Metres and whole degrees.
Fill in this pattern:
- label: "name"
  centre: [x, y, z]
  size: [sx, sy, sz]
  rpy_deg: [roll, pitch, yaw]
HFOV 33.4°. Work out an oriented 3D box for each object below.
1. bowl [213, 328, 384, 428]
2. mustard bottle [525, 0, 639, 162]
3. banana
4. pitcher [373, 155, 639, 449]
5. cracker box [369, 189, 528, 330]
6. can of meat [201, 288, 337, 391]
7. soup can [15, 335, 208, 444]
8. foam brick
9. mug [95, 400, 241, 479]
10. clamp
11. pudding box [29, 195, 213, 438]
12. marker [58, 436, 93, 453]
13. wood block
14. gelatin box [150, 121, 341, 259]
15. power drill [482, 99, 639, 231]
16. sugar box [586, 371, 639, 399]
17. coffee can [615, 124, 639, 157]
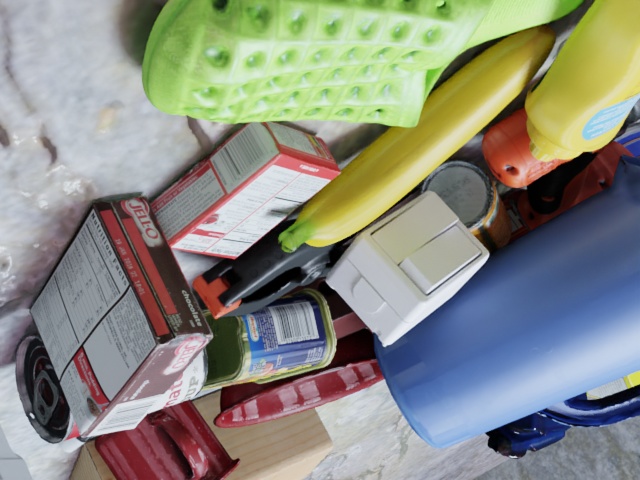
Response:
- label: "bowl"
  centre: [-0.016, 0.102, 0.872]
  size: [0.162, 0.055, 0.162]
  rpy_deg: [-17, 163, -6]
- label: "mustard bottle"
  centre: [0.167, -0.103, 0.608]
  size: [0.096, 0.058, 0.192]
  rpy_deg: [-38, 167, -30]
- label: "banana"
  centre: [0.057, -0.054, 0.630]
  size: [0.198, 0.037, 0.069]
  rpy_deg: [-41, -171, -1]
- label: "pitcher"
  centre: [0.171, 0.063, 0.773]
  size: [0.243, 0.149, 0.144]
  rpy_deg: [-28, 156, 13]
- label: "cracker box"
  centre: [0.125, 0.055, 0.960]
  size: [0.164, 0.072, 0.213]
  rpy_deg: [-30, 159, -6]
- label: "can of meat"
  centre: [-0.054, 0.073, 0.747]
  size: [0.083, 0.057, 0.102]
  rpy_deg: [-4, 168, -46]
- label: "soup can"
  centre: [-0.131, 0.082, 0.676]
  size: [0.102, 0.068, 0.069]
  rpy_deg: [-13, 153, -41]
- label: "foam brick"
  centre: [0.018, 0.040, 0.802]
  size: [0.078, 0.053, 0.051]
  rpy_deg: [-22, 158, -26]
- label: "mug"
  centre: [-0.119, 0.165, 0.829]
  size: [0.093, 0.081, 0.117]
  rpy_deg: [-34, 178, -26]
- label: "clamp"
  centre: [-0.005, 0.001, 0.688]
  size: [0.171, 0.039, 0.120]
  rpy_deg: [-25, 155, -49]
- label: "pudding box"
  centre: [-0.112, 0.044, 0.582]
  size: [0.039, 0.090, 0.114]
  rpy_deg: [-7, 151, -42]
- label: "marker"
  centre: [-0.151, 0.123, 0.813]
  size: [0.121, 0.020, 0.020]
  rpy_deg: [-35, 159, 13]
- label: "wood block"
  centre: [-0.104, 0.199, 0.954]
  size: [0.205, 0.090, 0.091]
  rpy_deg: [-18, 157, -31]
- label: "gelatin box"
  centre: [-0.043, -0.027, 0.596]
  size: [0.089, 0.030, 0.073]
  rpy_deg: [-37, 160, 20]
- label: "power drill"
  centre: [0.206, -0.075, 0.780]
  size: [0.184, 0.057, 0.187]
  rpy_deg: [-30, 155, 0]
- label: "sugar box"
  centre: [0.260, 0.100, 0.981]
  size: [0.093, 0.048, 0.176]
  rpy_deg: [-33, -163, -21]
- label: "coffee can"
  centre: [0.277, -0.013, 0.907]
  size: [0.102, 0.140, 0.103]
  rpy_deg: [-27, 160, -11]
